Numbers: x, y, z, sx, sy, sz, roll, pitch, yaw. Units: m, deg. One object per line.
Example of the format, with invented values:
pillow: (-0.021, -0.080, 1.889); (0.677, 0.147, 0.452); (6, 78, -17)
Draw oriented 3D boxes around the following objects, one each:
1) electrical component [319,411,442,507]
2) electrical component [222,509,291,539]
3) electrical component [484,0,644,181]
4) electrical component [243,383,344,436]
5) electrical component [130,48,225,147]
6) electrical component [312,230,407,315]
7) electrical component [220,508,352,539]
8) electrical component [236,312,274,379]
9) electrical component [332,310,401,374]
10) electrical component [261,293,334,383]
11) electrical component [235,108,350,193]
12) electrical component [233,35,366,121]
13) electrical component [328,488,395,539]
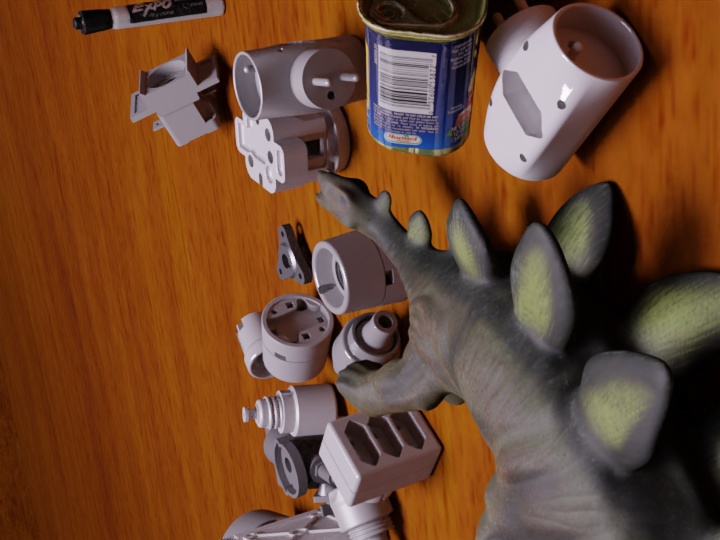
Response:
electrical component: (0.010, 0.135, 0.742); (0.047, 0.066, 0.076); (57, 149, 32)
electrical component: (-0.080, 0.265, 0.962); (0.064, 0.099, 0.099); (-18, 87, 58)
electrical component: (0.084, -0.094, 0.496); (0.079, 0.043, 0.077); (64, 152, 21)
electrical component: (-0.053, 0.111, 0.850); (0.040, 0.078, 0.040); (178, 90, -72)
electrical component: (-0.149, -0.143, 0.903); (0.042, 0.081, 0.063); (-102, -14, -50)
electrical component: (0.000, 0.000, 0.710); (0.055, 0.047, 0.055); (40, 138, 50)
electrical component: (-0.044, 0.235, 0.856); (0.109, 0.109, 0.056); (-3, 98, 64)
electrical component: (-0.084, 0.064, 0.923); (0.040, 0.040, 0.046); (100, 151, -41)
electrical component: (0.008, 0.049, 0.727); (0.043, 0.043, 0.062); (64, 151, 22)
electrical component: (-0.049, 0.054, 0.832); (0.055, 0.055, 0.047); (55, 151, 35)
electrical component: (-0.044, -0.088, 0.739); (0.078, 0.057, 0.058); (38, 136, 51)
electrical component: (-0.028, -0.119, 0.668); (0.079, 0.077, 0.043); (21, 122, 59)
electrical component: (0.006, 0.187, 0.806); (0.062, 0.043, 0.043); (67, 153, 12)
